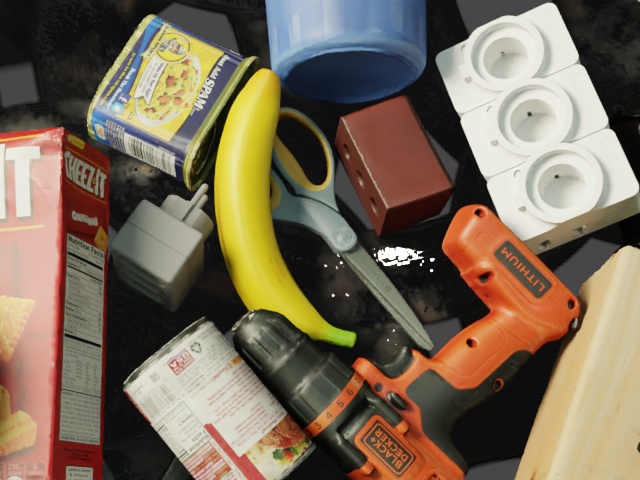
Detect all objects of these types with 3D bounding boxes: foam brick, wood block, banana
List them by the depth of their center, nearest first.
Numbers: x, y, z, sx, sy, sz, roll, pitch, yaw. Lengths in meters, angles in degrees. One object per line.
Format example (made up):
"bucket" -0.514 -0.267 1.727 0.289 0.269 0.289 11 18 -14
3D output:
"wood block" 0.187 0.122 0.670 0.090 0.091 0.206 23 69 3
"banana" -0.036 -0.014 0.715 0.069 0.037 0.198 -15 88 -18
"foam brick" 0.050 -0.051 0.742 0.051 0.053 0.078 -21 72 -13

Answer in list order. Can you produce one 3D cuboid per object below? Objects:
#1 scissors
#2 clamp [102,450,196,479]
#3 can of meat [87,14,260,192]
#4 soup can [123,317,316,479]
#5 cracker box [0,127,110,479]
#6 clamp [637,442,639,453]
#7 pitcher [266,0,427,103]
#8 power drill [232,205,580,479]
"scissors" -0.005 0.001 0.737 0.096 0.016 0.202 -21 74 -10
"clamp" -0.104 0.162 0.655 0.120 0.039 0.171 -5 74 -10
"can of meat" -0.102 -0.097 0.743 0.084 0.057 0.102 26 68 7
"soup can" -0.060 0.105 0.634 0.068 0.068 0.102 -39 86 -17
"cracker box" -0.215 0.049 0.636 0.164 0.072 0.213 -5 76 13
"clamp" 0.274 0.055 0.639 0.209 0.036 0.164 8 80 -26
"pitcher" 0.026 -0.227 0.770 0.149 0.144 0.243 -9 73 22
"power drill" 0.061 0.066 0.685 0.184 0.057 0.187 45 74 -3
